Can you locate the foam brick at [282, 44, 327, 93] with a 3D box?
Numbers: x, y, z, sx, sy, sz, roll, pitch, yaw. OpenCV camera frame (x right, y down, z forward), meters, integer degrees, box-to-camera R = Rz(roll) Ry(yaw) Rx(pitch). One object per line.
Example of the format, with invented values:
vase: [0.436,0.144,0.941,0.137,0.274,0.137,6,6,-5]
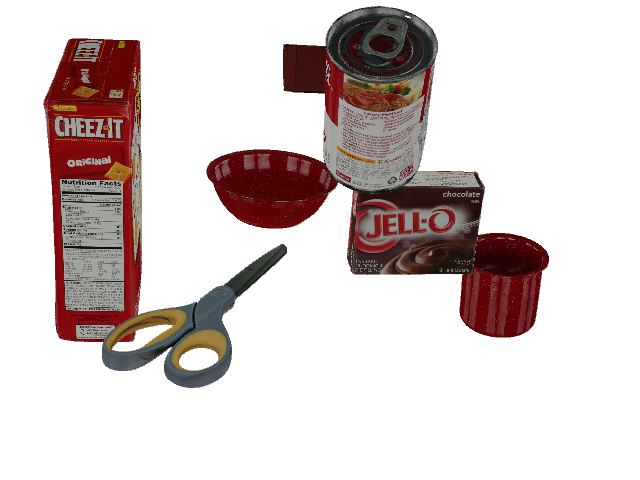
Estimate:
foam brick: [0.002,-0.186,1.164,0.078,0.051,0.053,0,11,-16]

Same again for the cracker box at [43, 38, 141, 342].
cracker box: [-0.189,-0.045,0.906,0.072,0.214,0.164,0,27,-7]

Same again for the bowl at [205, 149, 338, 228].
bowl: [-0.061,-0.058,1.310,0.162,0.055,0.162,5,26,-2]

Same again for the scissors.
scissors: [-0.064,0.053,0.773,0.096,0.016,0.201,27,37,36]

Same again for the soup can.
soup can: [0.036,-0.088,0.679,0.068,0.068,0.102,0,-39,-1]

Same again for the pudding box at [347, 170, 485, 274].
pudding box: [0.083,-0.016,0.946,0.113,0.090,0.039,-1,33,-7]

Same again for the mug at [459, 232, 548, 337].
mug: [0.188,0.043,1.139,0.093,0.081,0.117,-5,30,-10]
